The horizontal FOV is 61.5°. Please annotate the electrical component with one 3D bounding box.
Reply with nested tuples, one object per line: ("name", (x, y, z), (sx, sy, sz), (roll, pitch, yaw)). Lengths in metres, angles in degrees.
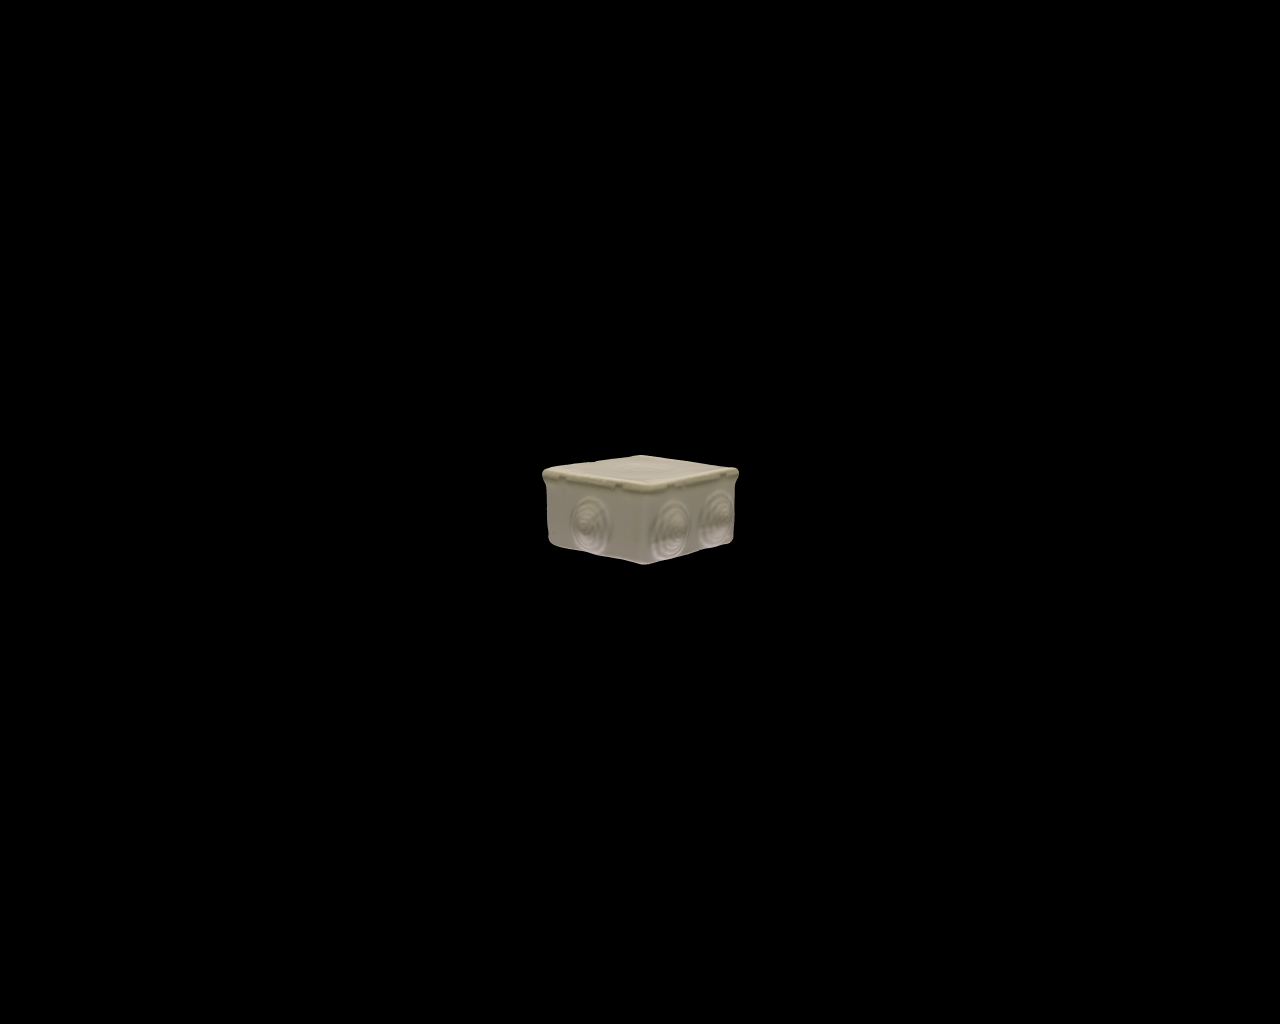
("electrical component", (0.001, -0.003, 0.650), (0.100, 0.048, 0.100), (10, 15, 42))
